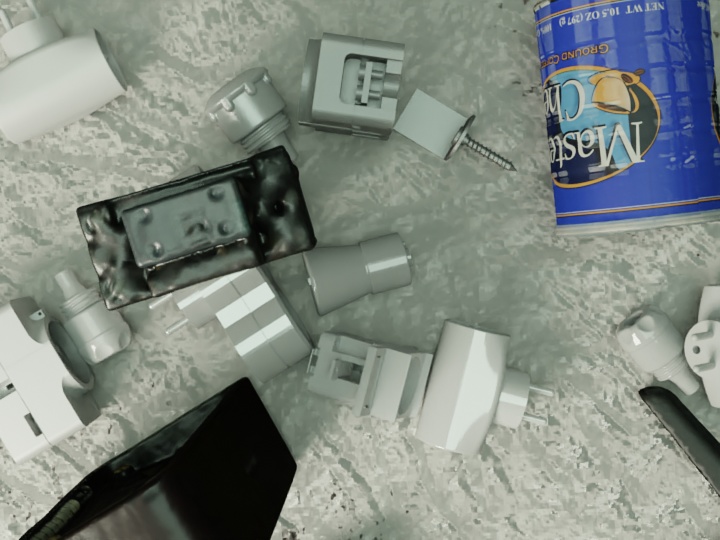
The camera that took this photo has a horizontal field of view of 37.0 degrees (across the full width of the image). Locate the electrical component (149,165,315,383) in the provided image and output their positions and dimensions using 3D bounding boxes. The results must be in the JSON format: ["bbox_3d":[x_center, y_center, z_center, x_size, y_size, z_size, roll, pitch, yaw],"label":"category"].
[{"bbox_3d":[-0.095,0.012,0.670,0.074,0.052,0.138,-32,92,1],"label":"electrical component"}]

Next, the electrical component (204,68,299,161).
[{"bbox_3d":[-0.063,-0.091,0.671,0.048,0.048,0.062,-36,100,1],"label":"electrical component"}]

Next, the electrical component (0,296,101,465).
[{"bbox_3d":[-0.205,0.065,0.671,0.056,0.050,0.089,-31,92,1],"label":"electrical component"}]

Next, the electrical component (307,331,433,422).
[{"bbox_3d":[0.005,0.064,0.666,0.064,0.081,0.042,16,92,21],"label":"electrical component"}]

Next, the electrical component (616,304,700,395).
[{"bbox_3d":[0.193,0.054,0.685,0.035,0.035,0.061,-40,96,1],"label":"electrical component"}]

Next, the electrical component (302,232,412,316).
[{"bbox_3d":[0.000,0.000,0.677,0.065,0.044,0.044,-15,93,-5],"label":"electrical component"}]

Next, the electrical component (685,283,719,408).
[{"bbox_3d":[0.229,0.048,0.667,0.079,0.044,0.077,-4,91,-41],"label":"electrical component"}]

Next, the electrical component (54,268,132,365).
[{"bbox_3d":[-0.172,0.027,0.678,0.035,0.035,0.061,-32,90,1],"label":"electrical component"}]

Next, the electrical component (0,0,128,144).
[{"bbox_3d":[-0.197,-0.130,0.666,0.077,0.043,0.079,-26,93,0],"label":"electrical component"}]

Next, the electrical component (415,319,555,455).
[{"bbox_3d":[0.083,0.078,0.679,0.079,0.043,0.077,14,92,-2],"label":"electrical component"}]

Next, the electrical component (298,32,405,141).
[{"bbox_3d":[-0.006,-0.109,0.647,0.056,0.089,0.050,8,92,-1],"label":"electrical component"}]
